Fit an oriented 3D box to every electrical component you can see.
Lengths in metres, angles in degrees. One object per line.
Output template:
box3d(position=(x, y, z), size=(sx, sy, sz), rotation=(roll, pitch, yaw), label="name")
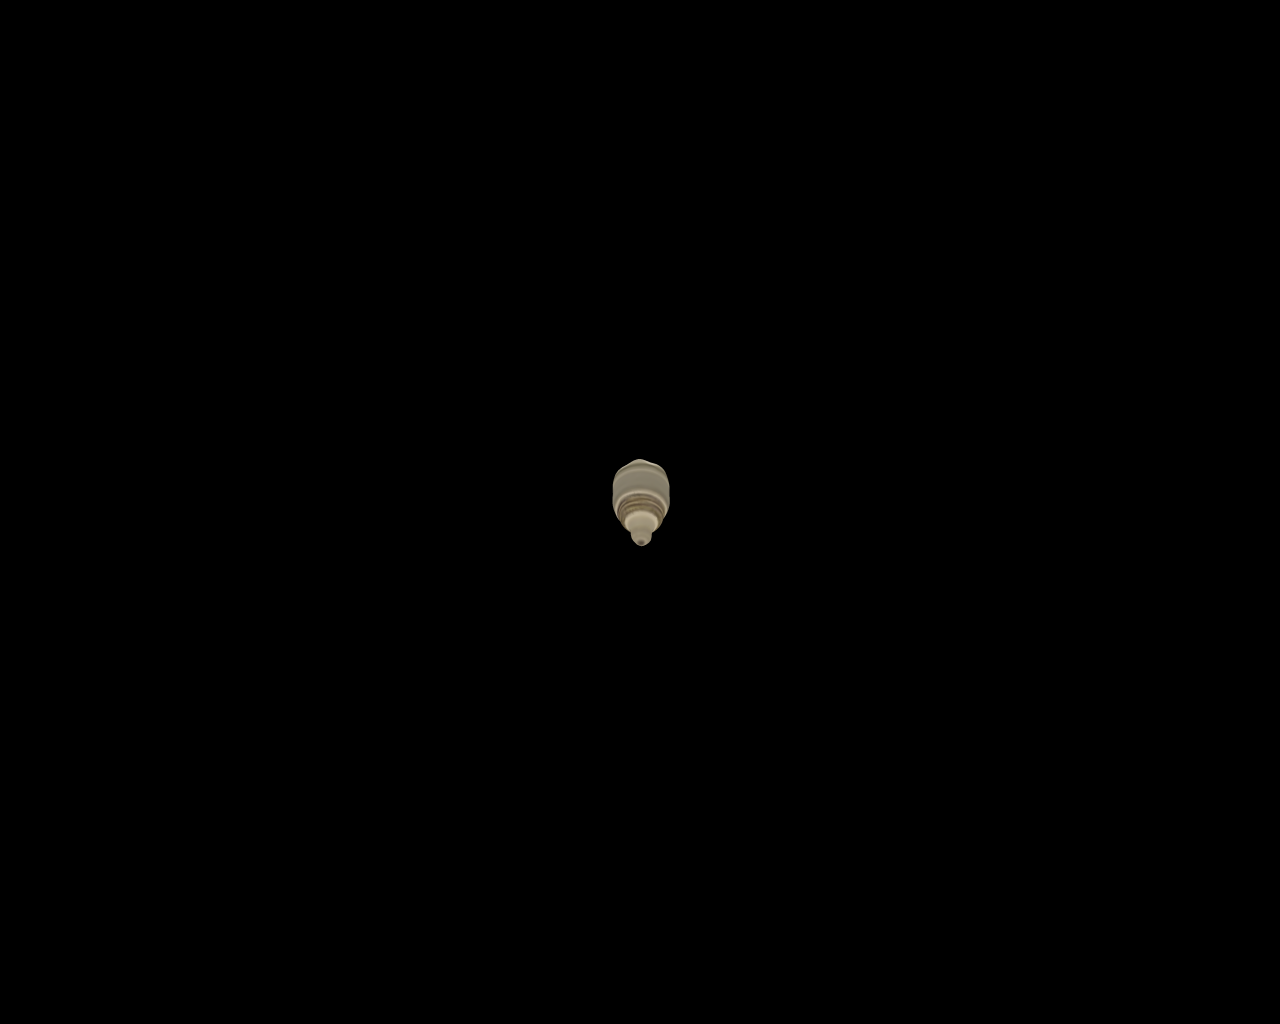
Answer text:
box3d(position=(0.001, -0.003, 0.650), size=(0.035, 0.035, 0.061), rotation=(0, 44, 0), label="electrical component")
